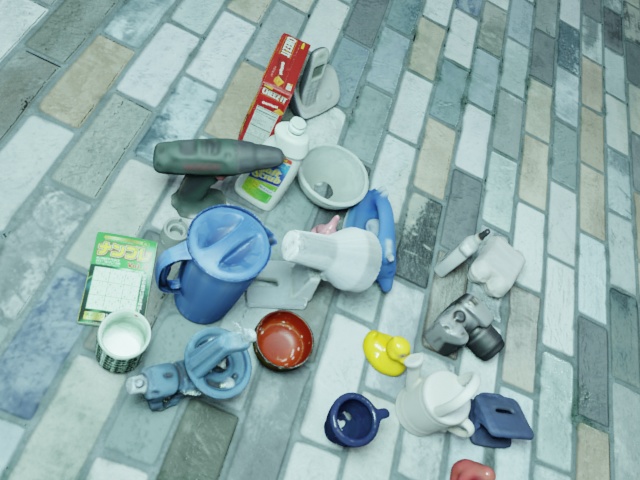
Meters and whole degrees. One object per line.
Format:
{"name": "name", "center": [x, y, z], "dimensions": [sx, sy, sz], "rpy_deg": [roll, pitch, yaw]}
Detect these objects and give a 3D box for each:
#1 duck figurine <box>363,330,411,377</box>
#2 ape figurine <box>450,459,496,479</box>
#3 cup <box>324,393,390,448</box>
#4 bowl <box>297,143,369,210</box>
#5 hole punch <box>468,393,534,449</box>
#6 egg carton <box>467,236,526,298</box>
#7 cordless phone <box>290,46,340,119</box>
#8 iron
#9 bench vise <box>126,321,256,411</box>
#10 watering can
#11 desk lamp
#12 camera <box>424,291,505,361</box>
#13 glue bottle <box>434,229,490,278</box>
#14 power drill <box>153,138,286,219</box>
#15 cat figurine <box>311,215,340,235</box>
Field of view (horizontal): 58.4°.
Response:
{"name": "duck figurine", "center": [0.140, 0.213, 1.122], "dimensions": [0.104, 0.086, 0.078], "rpy_deg": [43, 54, 3]}
{"name": "ape figurine", "center": [0.288, 0.441, 1.057], "dimensions": [0.078, 0.092, 0.076], "rpy_deg": [1, 62, -24]}
{"name": "cup", "center": [0.057, 0.324, 1.017], "dimensions": [0.118, 0.095, 0.091], "rpy_deg": [-4, 64, -26]}
{"name": "bowl", "center": [0.019, -0.129, 1.268], "dimensions": [0.168, 0.074, 0.167], "rpy_deg": [11, 59, -18]}
{"name": "hole punch", "center": [0.354, 0.353, 1.136], "dimensions": [0.109, 0.091, 0.101], "rpy_deg": [11, 59, -18]}
{"name": "egg carton", "center": [0.413, 0.062, 1.341], "dimensions": [0.107, 0.069, 0.150], "rpy_deg": [41, 54, 2]}
{"name": "cordless phone", "center": [0.003, -0.381, 1.335], "dimensions": [0.094, 0.185, 0.148], "rpy_deg": [48, 55, 7]}
{"name": "iron", "center": [0.118, -0.028, 1.215], "dimensions": [0.119, 0.141, 0.258], "rpy_deg": [11, 59, -18]}
{"name": "bench vise", "center": [-0.185, 0.206, 0.898], "dimensions": [0.208, 0.219, 0.121], "rpy_deg": [-30, 77, -34]}
{"name": "watering can", "center": [0.219, 0.287, 1.049], "dimensions": [0.173, 0.193, 0.101], "rpy_deg": [30, 55, -6]}
{"name": "desk lamp", "center": [-0.016, 0.051, 1.066], "dimensions": [0.204, 0.213, 0.118], "rpy_deg": [4, 61, -22]}
{"name": "camera", "center": [0.319, 0.192, 1.206], "dimensions": [0.143, 0.100, 0.137], "rpy_deg": [-36, 81, -35]}
{"name": "glue bottle", "center": [0.319, 0.021, 1.258], "dimensions": [0.037, 0.173, 0.078], "rpy_deg": [45, 55, 5]}
{"name": "power drill", "center": [-0.201, -0.120, 1.082], "dimensions": [0.230, 0.208, 0.075], "rpy_deg": [3, 61, -23]}
{"name": "cat figurine", "center": [0.011, 0.004, 1.163], "dimensions": [0.067, 0.117, 0.128], "rpy_deg": [29, 55, -6]}
